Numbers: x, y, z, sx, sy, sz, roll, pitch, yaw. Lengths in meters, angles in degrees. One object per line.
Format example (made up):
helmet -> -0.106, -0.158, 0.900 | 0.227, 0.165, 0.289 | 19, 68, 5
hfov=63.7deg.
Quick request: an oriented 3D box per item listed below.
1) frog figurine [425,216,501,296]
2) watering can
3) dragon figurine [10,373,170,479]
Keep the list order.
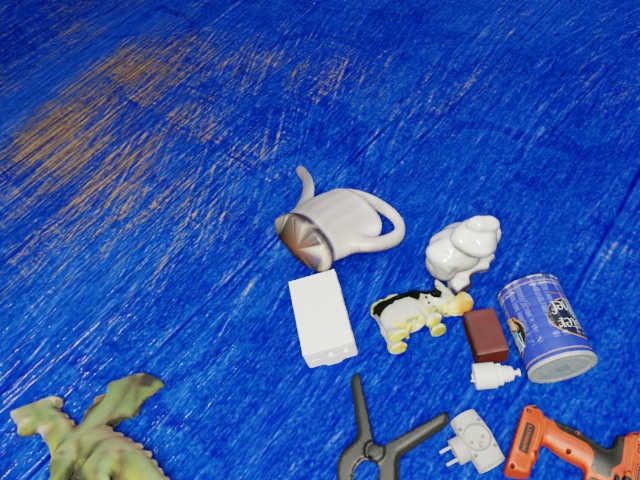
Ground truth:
frog figurine -> 0.250, 0.005, 0.909 | 0.138, 0.156, 0.125 | -24, 51, -4
watering can -> 0.003, -0.052, 1.039 | 0.227, 0.101, 0.351 | -29, 42, -32
dragon figurine -> -0.339, 0.325, 0.850 | 0.410, 0.119, 0.249 | -1, 46, 11
